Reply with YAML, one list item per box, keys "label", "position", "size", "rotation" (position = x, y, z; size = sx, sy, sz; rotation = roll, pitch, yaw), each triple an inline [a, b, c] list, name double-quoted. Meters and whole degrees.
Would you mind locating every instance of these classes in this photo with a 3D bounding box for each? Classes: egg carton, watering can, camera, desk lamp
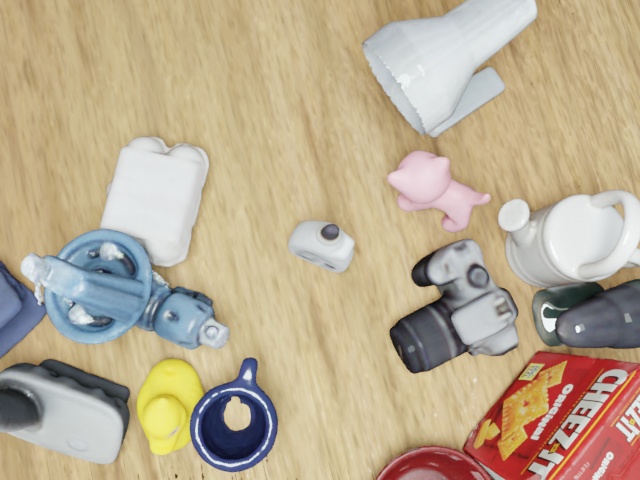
- label: "egg carton"
  position: [-0.194, -0.047, 0.673]
  size: [0.107, 0.069, 0.150]
  rotation: [12, 81, -4]
- label: "watering can"
  position: [0.289, -0.001, 0.652]
  size: [0.173, 0.194, 0.101]
  rotation: [-5, 83, -6]
- label: "camera"
  position: [0.148, 0.087, 0.673]
  size: [0.137, 0.100, 0.143]
  rotation: [-26, 85, -8]
- label: "desk lamp"
  position: [0.143, -0.201, 0.656]
  size: [0.203, 0.213, 0.118]
  rotation: [-35, 86, -9]

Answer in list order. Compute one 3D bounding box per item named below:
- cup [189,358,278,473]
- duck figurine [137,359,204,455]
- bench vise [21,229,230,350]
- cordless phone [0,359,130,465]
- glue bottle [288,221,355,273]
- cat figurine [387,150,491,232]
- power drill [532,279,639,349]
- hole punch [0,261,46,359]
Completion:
- label: "cup"
  position: [-0.090, 0.187, 0.639]
  size: [0.091, 0.095, 0.118]
  rotation: [13, 81, -4]
- label: "duck figurine"
  position: [-0.169, 0.187, 0.635]
  size: [0.077, 0.086, 0.104]
  rotation: [3, 82, -5]
- label: "bench vise"
  position: [-0.194, 0.049, 0.584]
  size: [0.207, 0.219, 0.121]
  rotation: [6, 82, -5]
- label: "cordless phone"
  position: [-0.277, 0.183, 0.575]
  size: [0.147, 0.185, 0.094]
  rotation: [17, 81, -3]
- label: "glue bottle"
  position: [0.006, 0.002, 0.634]
  size: [0.078, 0.173, 0.037]
  rotation: [25, 81, -1]
- label: "cat figurine"
  position: [0.141, -0.065, 0.685]
  size: [0.128, 0.117, 0.067]
  rotation: [21, 81, -2]
- label: "power drill"
  position: [0.327, 0.082, 0.638]
  size: [0.229, 0.208, 0.075]
  rotation: [-11, 83, -7]
- label: "hole punch"
  position: [-0.381, 0.079, 0.626]
  size: [0.101, 0.091, 0.109]
  rotation: [44, 80, 2]
